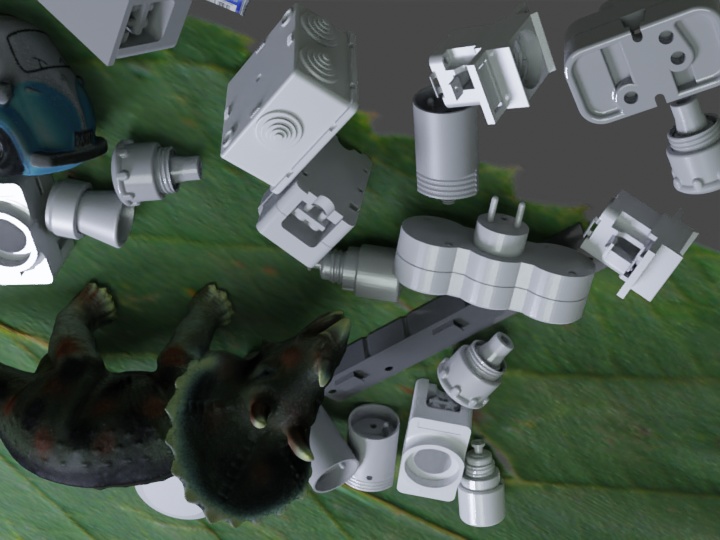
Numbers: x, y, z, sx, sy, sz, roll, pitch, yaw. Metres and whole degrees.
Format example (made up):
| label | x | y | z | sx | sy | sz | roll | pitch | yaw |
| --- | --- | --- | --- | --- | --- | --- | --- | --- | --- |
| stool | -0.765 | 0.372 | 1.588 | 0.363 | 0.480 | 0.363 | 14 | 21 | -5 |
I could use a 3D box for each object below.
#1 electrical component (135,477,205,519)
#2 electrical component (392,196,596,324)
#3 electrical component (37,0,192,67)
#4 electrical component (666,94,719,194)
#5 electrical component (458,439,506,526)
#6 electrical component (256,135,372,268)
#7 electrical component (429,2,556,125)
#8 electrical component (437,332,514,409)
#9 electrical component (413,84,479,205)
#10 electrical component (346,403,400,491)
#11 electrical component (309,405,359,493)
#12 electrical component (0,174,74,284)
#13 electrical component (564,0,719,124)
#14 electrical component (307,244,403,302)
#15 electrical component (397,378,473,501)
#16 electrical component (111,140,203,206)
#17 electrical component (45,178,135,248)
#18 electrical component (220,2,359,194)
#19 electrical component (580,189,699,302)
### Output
| label | x | y | z | sx | sy | sz | roll | pitch | yaw |
| --- | --- | --- | --- | --- | --- | --- | --- | --- | --- |
| electrical component | -0.157 | 0.180 | 0.962 | 0.080 | 0.051 | 0.080 | 5 | 126 | 7 |
| electrical component | 0.096 | -0.016 | 0.752 | 0.138 | 0.052 | 0.073 | 13 | 116 | 6 |
| electrical component | -0.168 | -0.220 | 0.620 | 0.186 | 0.060 | 0.105 | 43 | 128 | 17 |
| electrical component | 0.222 | -0.084 | 0.705 | 0.048 | 0.048 | 0.062 | -18 | 114 | 22 |
| electrical component | 0.104 | 0.183 | 0.924 | 0.040 | 0.040 | 0.078 | -2 | 108 | 12 |
| electrical component | -0.033 | -0.050 | 0.746 | 0.050 | 0.089 | 0.056 | 36 | 124 | -16 |
| electrical component | 0.082 | -0.131 | 0.681 | 0.064 | 0.081 | 0.042 | 2 | 129 | 37 |
| electrical component | 0.095 | 0.075 | 0.844 | 0.048 | 0.048 | 0.062 | 33 | 118 | -14 |
| electrical component | 0.060 | -0.081 | 0.736 | 0.043 | 0.043 | 0.081 | 1 | 127 | 9 |
| electrical component | 0.009 | 0.158 | 0.920 | 0.043 | 0.043 | 0.081 | 8 | 127 | 5 |
| electrical component | -0.039 | 0.141 | 0.902 | 0.043 | 0.081 | 0.043 | -25 | 146 | -18 |
| electrical component | -0.262 | -0.036 | 0.820 | 0.050 | 0.055 | 0.089 | -1 | 125 | 11 |
| electrical component | 0.176 | -0.137 | 0.664 | 0.095 | 0.059 | 0.053 | -17 | 121 | 21 |
| electrical component | 0.000 | 0.000 | 0.808 | 0.078 | 0.040 | 0.040 | 8 | 127 | 4 |
| electrical component | 0.062 | 0.144 | 0.893 | 0.050 | 0.055 | 0.089 | 10 | 127 | 3 |
| electrical component | -0.147 | -0.072 | 0.781 | 0.062 | 0.048 | 0.048 | -4 | 125 | 4 |
| electrical component | -0.203 | -0.043 | 0.811 | 0.055 | 0.045 | 0.045 | 11 | 127 | 3 |
| electrical component | -0.047 | -0.113 | 0.699 | 0.048 | 0.099 | 0.100 | 29 | 127 | -26 |
| electrical component | 0.191 | -0.020 | 0.742 | 0.064 | 0.081 | 0.042 | 37 | 126 | 11 |
